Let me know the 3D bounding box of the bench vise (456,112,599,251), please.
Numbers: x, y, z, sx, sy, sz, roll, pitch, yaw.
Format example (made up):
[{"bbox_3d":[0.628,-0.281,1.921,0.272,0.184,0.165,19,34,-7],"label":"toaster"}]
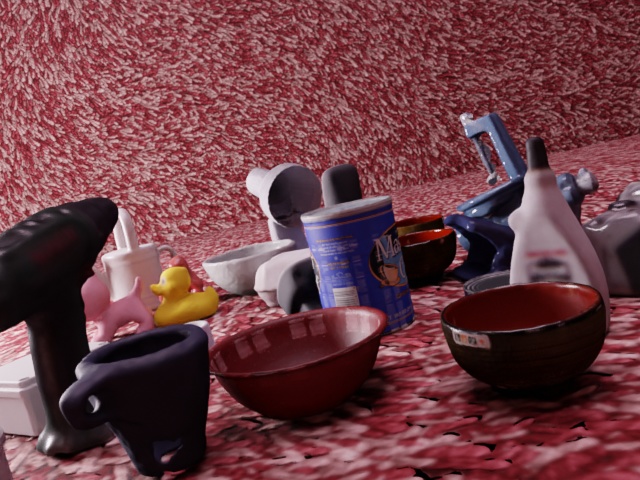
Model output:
[{"bbox_3d":[0.295,-0.096,0.859,0.207,0.220,0.122,-10,8,18],"label":"bench vise"}]

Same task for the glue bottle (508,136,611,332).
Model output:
[{"bbox_3d":[0.196,-0.002,0.491,0.078,0.173,0.037,-8,9,32],"label":"glue bottle"}]

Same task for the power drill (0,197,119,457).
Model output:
[{"bbox_3d":[-0.228,0.071,0.521,0.075,0.208,0.230,-12,7,9],"label":"power drill"}]

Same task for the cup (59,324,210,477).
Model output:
[{"bbox_3d":[-0.121,0.121,0.400,0.091,0.095,0.118,-9,8,25],"label":"cup"}]

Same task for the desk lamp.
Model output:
[{"bbox_3d":[-0.079,-0.045,1.142,0.118,0.213,0.202,-17,8,-29],"label":"desk lamp"}]

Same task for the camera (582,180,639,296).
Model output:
[{"bbox_3d":[0.355,-0.010,0.562,0.143,0.101,0.136,-17,8,-28],"label":"camera"}]

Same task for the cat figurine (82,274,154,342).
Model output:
[{"bbox_3d":[-0.325,0.095,0.870,0.128,0.118,0.067,-15,8,-16],"label":"cat figurine"}]

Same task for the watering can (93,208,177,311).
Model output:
[{"bbox_3d":[-0.357,0.038,1.061,0.100,0.194,0.173,-7,9,39],"label":"watering can"}]

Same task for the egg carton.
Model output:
[{"bbox_3d":[-0.021,0.052,0.864,0.150,0.069,0.107,-11,7,15],"label":"egg carton"}]

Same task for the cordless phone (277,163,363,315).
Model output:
[{"bbox_3d":[0.007,0.003,0.736,0.148,0.185,0.094,-16,8,-26],"label":"cordless phone"}]

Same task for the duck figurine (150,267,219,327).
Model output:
[{"bbox_3d":[-0.215,0.083,0.897,0.104,0.086,0.077,-13,7,1],"label":"duck figurine"}]

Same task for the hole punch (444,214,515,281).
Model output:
[{"bbox_3d":[0.222,0.002,0.745,0.101,0.091,0.108,-13,7,-5],"label":"hole punch"}]

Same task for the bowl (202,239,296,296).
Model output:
[{"bbox_3d":[-0.116,0.053,1.001,0.167,0.075,0.167,-12,7,2],"label":"bowl"}]

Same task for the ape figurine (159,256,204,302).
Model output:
[{"bbox_3d":[-0.240,0.074,0.992,0.077,0.092,0.076,-11,7,14],"label":"ape figurine"}]
